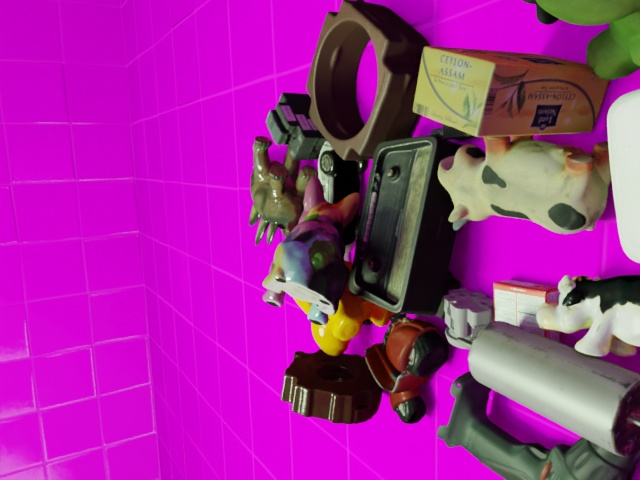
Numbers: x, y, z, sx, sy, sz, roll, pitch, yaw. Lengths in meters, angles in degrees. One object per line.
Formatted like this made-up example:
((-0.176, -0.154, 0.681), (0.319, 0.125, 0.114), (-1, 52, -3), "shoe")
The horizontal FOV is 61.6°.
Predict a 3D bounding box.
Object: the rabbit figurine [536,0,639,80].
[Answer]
((0.251, -0.190, 0.418), (0.159, 0.170, 0.121), (25, 118, 57), "rabbit figurine")

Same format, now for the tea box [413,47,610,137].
((0.190, -0.148, 0.534), (0.098, 0.169, 0.068), (39, 129, 49), "tea box")

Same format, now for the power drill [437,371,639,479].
((0.245, 0.237, 0.623), (0.208, 0.086, 0.231), (32, 116, 45), "power drill")

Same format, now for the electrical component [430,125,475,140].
((0.173, -0.167, 0.684), (0.102, 0.045, 0.078), (18, 110, 58), "electrical component")

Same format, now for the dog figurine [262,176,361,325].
((-0.002, -0.002, 0.780), (0.191, 0.108, 0.219), (112, 176, -65), "dog figurine")

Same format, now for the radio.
((0.117, -0.022, 0.733), (0.131, 0.073, 0.229), (15, 93, 58), "radio")

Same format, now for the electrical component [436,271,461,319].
((0.173, 0.074, 0.758), (0.094, 0.021, 0.063), (45, 133, 47), "electrical component")

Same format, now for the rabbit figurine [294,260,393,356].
((0.023, 0.122, 0.897), (0.162, 0.122, 0.173), (41, 139, 25), "rabbit figurine")

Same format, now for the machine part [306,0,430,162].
((0.068, -0.237, 0.811), (0.201, 0.087, 0.201), (57, 140, 37), "machine part")

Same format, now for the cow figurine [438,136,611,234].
((0.215, -0.059, 0.594), (0.195, 0.085, 0.127), (27, 129, 46), "cow figurine")

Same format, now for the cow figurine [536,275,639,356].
((0.287, 0.066, 0.513), (0.168, 0.068, 0.098), (16, 104, 54), "cow figurine")

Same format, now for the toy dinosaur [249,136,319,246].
((-0.091, -0.102, 1.049), (0.472, 0.105, 0.198), (-109, 29, -59), "toy dinosaur")

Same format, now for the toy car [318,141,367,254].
((0.035, -0.074, 0.913), (0.056, 0.073, 0.201), (21, 114, 56), "toy car")

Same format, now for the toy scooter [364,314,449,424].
((0.121, 0.178, 0.821), (0.135, 0.075, 0.183), (49, 140, 46), "toy scooter")

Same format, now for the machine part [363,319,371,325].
((0.036, 0.112, 0.980), (0.139, 0.039, 0.084), (1, 105, 47), "machine part")

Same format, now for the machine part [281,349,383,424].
((0.023, 0.239, 0.902), (0.180, 0.179, 0.056), (26, 114, 56), "machine part")

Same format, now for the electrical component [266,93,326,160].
((-0.022, -0.196, 0.927), (0.115, 0.134, 0.058), (66, 146, 31), "electrical component")

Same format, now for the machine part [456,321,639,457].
((0.239, 0.142, 0.544), (0.243, 0.079, 0.079), (18, 111, 56), "machine part")
